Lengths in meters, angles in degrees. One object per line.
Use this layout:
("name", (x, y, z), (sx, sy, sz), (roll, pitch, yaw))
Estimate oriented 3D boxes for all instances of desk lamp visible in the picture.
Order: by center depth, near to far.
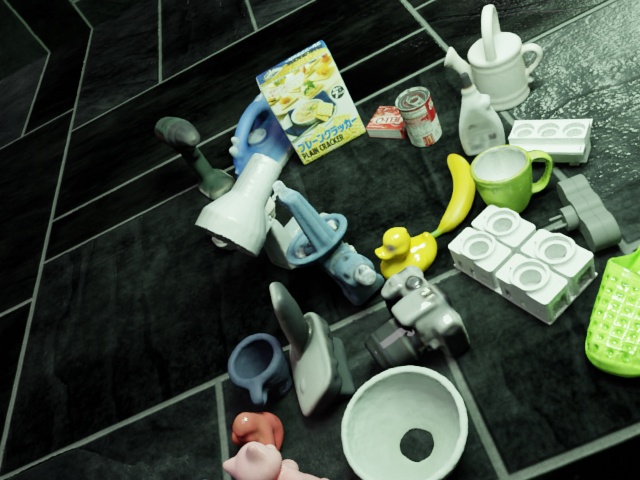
("desk lamp", (-0.099, -0.038, 1.040), (0.117, 0.214, 0.203), (18, 62, 40))

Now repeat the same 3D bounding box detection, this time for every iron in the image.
("iron", (-0.144, -0.227, 1.294), (0.118, 0.142, 0.258), (3, 53, 32))

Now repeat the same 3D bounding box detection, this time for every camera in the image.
("camera", (0.125, 0.121, 0.844), (0.137, 0.101, 0.142), (-35, 42, -3))

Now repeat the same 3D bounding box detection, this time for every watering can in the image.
("watering can", (0.326, -0.349, 1.092), (0.172, 0.195, 0.101), (-18, 44, 15))

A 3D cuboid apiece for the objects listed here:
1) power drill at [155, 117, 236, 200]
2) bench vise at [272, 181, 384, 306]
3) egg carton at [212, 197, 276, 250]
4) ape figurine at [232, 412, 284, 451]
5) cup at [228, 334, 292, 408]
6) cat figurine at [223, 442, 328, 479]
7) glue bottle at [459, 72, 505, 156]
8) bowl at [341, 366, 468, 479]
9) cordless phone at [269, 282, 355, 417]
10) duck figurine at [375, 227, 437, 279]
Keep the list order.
("power drill", (-0.283, -0.192, 1.294), (0.076, 0.209, 0.228), (-45, 44, -13))
("bench vise", (0.015, -0.006, 0.938), (0.206, 0.220, 0.122), (13, 59, 38))
("egg carton", (-0.168, -0.049, 1.197), (0.150, 0.070, 0.107), (-39, 43, -7))
("ape figurine", (-0.096, 0.280, 0.834), (0.077, 0.092, 0.076), (26, 68, 43))
("cup", (-0.081, 0.216, 0.883), (0.091, 0.095, 0.117), (-22, 43, 11))
("cat figurine", (-0.061, 0.313, 0.763), (0.127, 0.118, 0.067), (9, 57, 36))
("glue bottle", (0.278, -0.228, 1.023), (0.078, 0.174, 0.037), (-11, 47, 22))
("bowl", (0.117, 0.255, 0.745), (0.167, 0.075, 0.167), (-16, 45, 17))
("cordless phone", (-0.029, 0.157, 0.839), (0.094, 0.186, 0.147), (-28, 43, 5))
("duck figurine", (0.138, 0.013, 0.948), (0.104, 0.086, 0.077), (-31, 42, 2))
